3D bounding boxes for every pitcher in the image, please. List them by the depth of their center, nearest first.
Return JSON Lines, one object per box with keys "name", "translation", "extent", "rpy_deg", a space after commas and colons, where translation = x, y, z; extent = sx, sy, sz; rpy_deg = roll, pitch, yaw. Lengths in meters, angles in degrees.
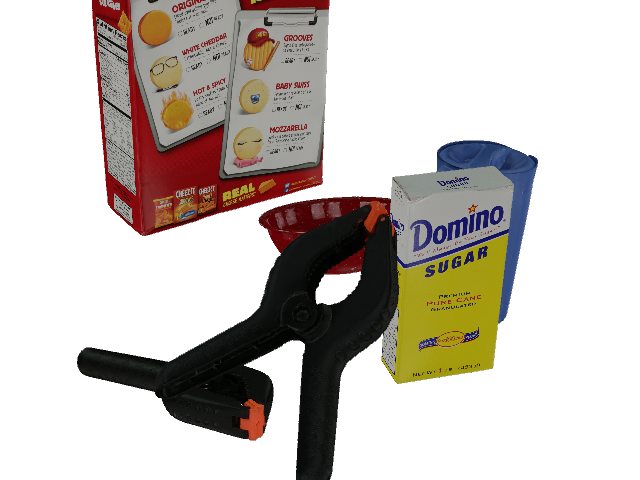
{"name": "pitcher", "translation": [0.206, -0.005, 1.450], "extent": [0.149, 0.243, 0.145], "rpy_deg": [5, 23, 3]}

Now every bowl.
{"name": "bowl", "translation": [0.019, -0.003, 1.105], "extent": [0.162, 0.055, 0.162], "rpy_deg": [-4, 14, 1]}

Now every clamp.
{"name": "clamp", "translation": [-0.002, 0.058, 0.614], "extent": [0.120, 0.171, 0.039], "rpy_deg": [40, -6, 19]}
{"name": "clamp", "translation": [-0.095, 0.120, 0.928], "extent": [0.164, 0.036, 0.210], "rpy_deg": [-9, 17, -36]}

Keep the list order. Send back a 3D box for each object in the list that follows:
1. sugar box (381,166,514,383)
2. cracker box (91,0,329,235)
{"name": "sugar box", "translation": [0.103, 0.030, 0.884], "extent": [0.093, 0.176, 0.048], "rpy_deg": [-8, 31, -16]}
{"name": "cracker box", "translation": [-0.077, -0.128, 0.774], "extent": [0.163, 0.214, 0.072], "rpy_deg": [-18, 34, -32]}
